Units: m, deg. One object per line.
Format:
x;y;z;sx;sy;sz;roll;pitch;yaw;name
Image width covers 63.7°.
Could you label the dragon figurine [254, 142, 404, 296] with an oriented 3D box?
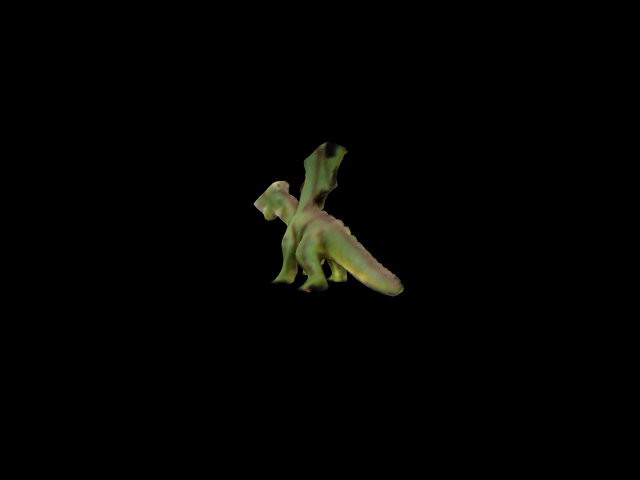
0.003;-0.043;0.850;0.122;0.243;0.409;1;-1;-36;dragon figurine
